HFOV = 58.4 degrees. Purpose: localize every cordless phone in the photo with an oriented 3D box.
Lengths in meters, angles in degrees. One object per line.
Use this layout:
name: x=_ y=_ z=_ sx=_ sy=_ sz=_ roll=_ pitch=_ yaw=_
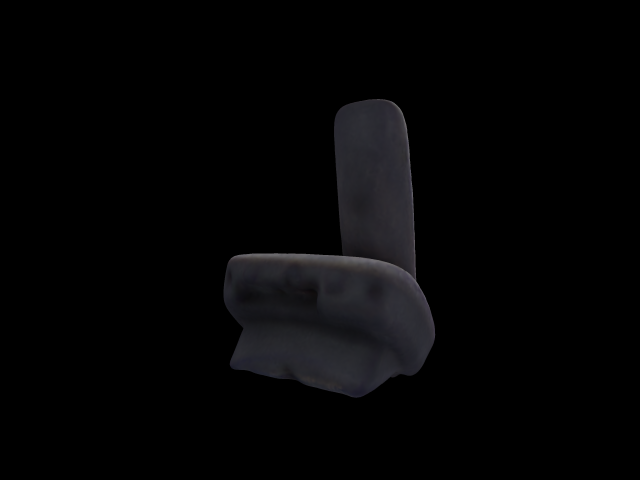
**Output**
cordless phone: x=0.004 y=0.001 z=0.400 sx=0.147 sy=0.185 sz=0.094 roll=1 pitch=3 yaw=28
